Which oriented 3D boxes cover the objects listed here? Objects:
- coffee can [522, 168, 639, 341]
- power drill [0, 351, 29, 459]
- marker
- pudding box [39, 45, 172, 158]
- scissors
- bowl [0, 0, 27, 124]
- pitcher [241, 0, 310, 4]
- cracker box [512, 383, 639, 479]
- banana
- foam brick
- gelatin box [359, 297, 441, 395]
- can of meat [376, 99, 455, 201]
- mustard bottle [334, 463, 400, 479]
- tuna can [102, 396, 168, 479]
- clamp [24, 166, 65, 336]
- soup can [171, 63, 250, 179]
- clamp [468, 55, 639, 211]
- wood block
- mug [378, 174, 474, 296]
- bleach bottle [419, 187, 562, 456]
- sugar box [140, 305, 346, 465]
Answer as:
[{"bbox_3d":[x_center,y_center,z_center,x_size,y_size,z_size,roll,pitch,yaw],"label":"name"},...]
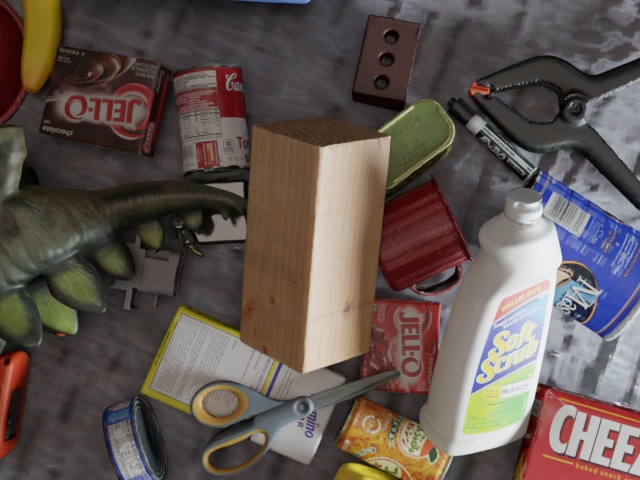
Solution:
[{"bbox_3d":[0.234,0.013,0.987,0.140,0.103,0.103,33,89,3],"label":"coffee can"},{"bbox_3d":[-0.382,0.133,1.034,0.187,0.057,0.184,7,91,5],"label":"power drill"},{"bbox_3d":[0.170,-0.095,1.037,0.121,0.020,0.020,43,90,3],"label":"marker"},{"bbox_3d":[-0.208,-0.134,1.036,0.114,0.039,0.090,12,88,16],"label":"pudding box"},{"bbox_3d":[-0.034,0.143,0.993,0.202,0.016,0.096,-35,89,0],"label":"scissors"},{"bbox_3d":[-0.368,-0.180,1.047,0.162,0.055,0.162,0,87,3],"label":"bowl"},{"bbox_3d":[-0.120,-0.299,1.012,0.243,0.145,0.149,6,100,-1],"label":"pitcher"},{"bbox_3d":[0.257,0.260,0.991,0.164,0.072,0.214,16,88,4],"label":"cracker box"},{"bbox_3d":[-0.290,-0.243,1.049,0.069,0.037,0.198,-21,90,-20],"label":"banana"},{"bbox_3d":[0.063,-0.170,1.028,0.053,0.051,0.078,11,88,3],"label":"foam brick"},{"bbox_3d":[0.077,0.101,1.027,0.073,0.030,0.089,4,88,2],"label":"gelatin box"},{"bbox_3d":[0.078,-0.085,1.008,0.102,0.084,0.057,-37,86,0],"label":"can of meat"},{"bbox_3d":[0.016,0.306,0.993,0.058,0.096,0.191,26,90,42],"label":"mustard bottle"},{"bbox_3d":[-0.174,0.193,1.007,0.034,0.086,0.086,-19,87,2],"label":"tuna can"},{"bbox_3d":[-0.287,0.014,1.044,0.120,0.039,0.171,-43,88,5],"label":"clamp"},{"bbox_3d":[-0.104,-0.113,1.025,0.068,0.068,0.102,-6,88,2],"label":"soup can"},{"bbox_3d":[0.247,-0.114,1.025,0.210,0.036,0.164,5,88,4],"label":"clamp"},{"bbox_3d":[-0.006,0.001,0.956,0.090,0.090,0.206,23,115,43],"label":"wood block"},{"bbox_3d":[0.094,0.006,1.009,0.081,0.093,0.117,-26,123,6],"label":"mug"},{"bbox_3d":[0.152,0.071,0.938,0.102,0.068,0.251,-9,124,-20],"label":"bleach bottle"},{"bbox_3d":[-0.072,0.138,1.025,0.176,0.048,0.093,24,89,0],"label":"sugar box"}]
